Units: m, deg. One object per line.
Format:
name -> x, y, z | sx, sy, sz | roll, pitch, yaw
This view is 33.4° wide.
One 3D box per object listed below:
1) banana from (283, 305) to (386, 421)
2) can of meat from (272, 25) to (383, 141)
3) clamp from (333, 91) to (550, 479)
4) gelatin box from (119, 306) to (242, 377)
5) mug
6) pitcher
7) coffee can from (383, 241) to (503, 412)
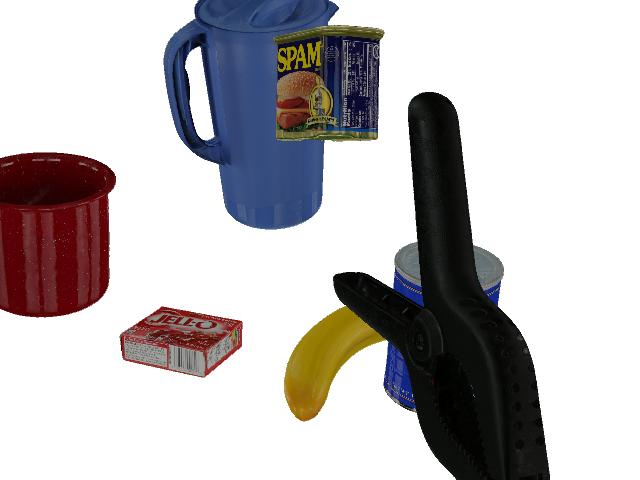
banana -> 0.022, 0.083, 0.832 | 0.070, 0.037, 0.197 | 14, 25, 34
can of meat -> 0.004, -0.121, 0.842 | 0.057, 0.084, 0.102 | -1, 4, -31
clamp -> 0.066, 0.040, 0.543 | 0.036, 0.165, 0.210 | -6, 46, -22
gelatin box -> -0.127, 0.091, 0.976 | 0.089, 0.030, 0.073 | 9, 20, 22
mug -> -0.189, -0.001, 0.687 | 0.117, 0.081, 0.093 | -13, 30, -32
pitcher -> -0.064, -0.133, 1.102 | 0.149, 0.243, 0.145 | 7, 35, 12
coffee can -> 0.117, 0.083, 1.031 | 0.103, 0.140, 0.103 | 3, 25, -1
